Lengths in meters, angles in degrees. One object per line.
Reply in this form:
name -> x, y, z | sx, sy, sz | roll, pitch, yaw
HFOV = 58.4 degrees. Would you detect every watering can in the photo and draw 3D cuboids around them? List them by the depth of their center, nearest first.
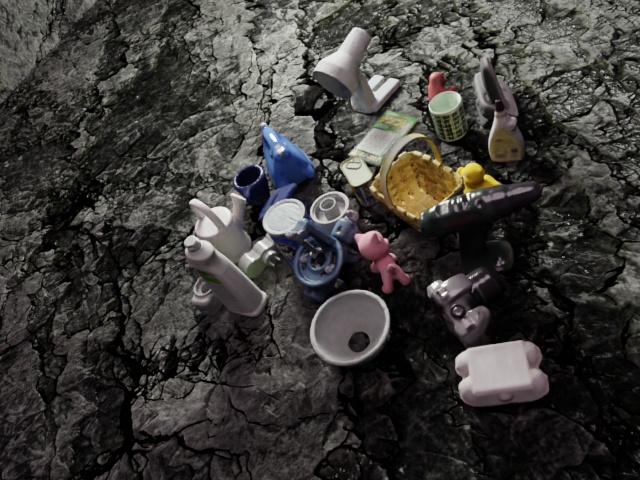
watering can -> -0.249, -0.039, 1.398 | 0.100, 0.195, 0.173 | 6, 57, 29

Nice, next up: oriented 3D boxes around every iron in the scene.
iron -> -0.114, -0.244, 1.535 | 0.118, 0.142, 0.257 | -32, 47, -1

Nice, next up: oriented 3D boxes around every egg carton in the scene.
egg carton -> 0.315, 0.235, 0.997 | 0.150, 0.070, 0.107 | -13, 49, 15

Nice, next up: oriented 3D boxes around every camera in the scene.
camera -> 0.290, 0.112, 1.087 | 0.137, 0.101, 0.142 | -33, 47, -2

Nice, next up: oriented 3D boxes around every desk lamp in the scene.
desk lamp -> 0.096, -0.446, 1.549 | 0.117, 0.214, 0.203 | 26, 68, 38

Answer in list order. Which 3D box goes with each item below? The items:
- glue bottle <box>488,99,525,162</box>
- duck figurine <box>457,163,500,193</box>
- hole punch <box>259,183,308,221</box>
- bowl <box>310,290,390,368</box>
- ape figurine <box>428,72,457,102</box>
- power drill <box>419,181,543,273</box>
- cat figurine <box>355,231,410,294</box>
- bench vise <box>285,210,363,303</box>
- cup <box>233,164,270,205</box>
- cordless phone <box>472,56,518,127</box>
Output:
glue bottle -> 0.407, -0.244, 1.267 | 0.078, 0.174, 0.037 | 2, 55, 27
duck figurine -> 0.348, -0.131, 1.265 | 0.104, 0.086, 0.077 | 22, 66, 37
hole punch -> -0.101, -0.084, 1.435 | 0.100, 0.091, 0.109 | 9, 58, 31
bowl -> 0.069, 0.188, 1.148 | 0.167, 0.075, 0.167 | -13, 49, 16
ape figurine -> 0.311, -0.397, 1.492 | 0.076, 0.092, 0.077 | -38, 48, -7
power drill -> 0.316, -0.023, 1.108 | 0.229, 0.209, 0.075 | -10, 50, 18
cat figurine -> 0.128, 0.034, 1.214 | 0.067, 0.118, 0.127 | -31, 47, -1
bench vise -> 0.001, 0.004, 1.228 | 0.121, 0.220, 0.207 | 3, 55, 27
cup -> -0.170, -0.126, 1.499 | 0.091, 0.095, 0.117 | -13, 49, 16
cordless phone -> 0.409, -0.377, 1.365 | 0.094, 0.186, 0.147 | -15, 49, 14
